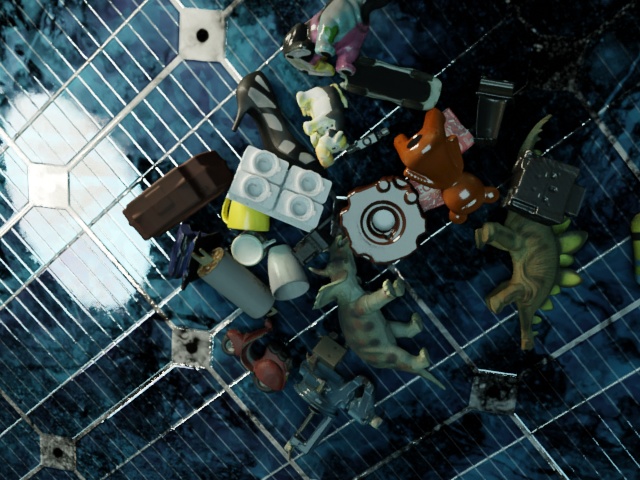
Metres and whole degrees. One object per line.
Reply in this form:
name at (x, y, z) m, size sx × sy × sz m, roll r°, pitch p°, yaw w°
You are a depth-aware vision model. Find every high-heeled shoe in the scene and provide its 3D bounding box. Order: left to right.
high-heeled shoe at (-0.070, -0.236, 1.114) m, size 0.248 × 0.086 × 0.145 m, roll 29°, pitch 75°, yaw -17°

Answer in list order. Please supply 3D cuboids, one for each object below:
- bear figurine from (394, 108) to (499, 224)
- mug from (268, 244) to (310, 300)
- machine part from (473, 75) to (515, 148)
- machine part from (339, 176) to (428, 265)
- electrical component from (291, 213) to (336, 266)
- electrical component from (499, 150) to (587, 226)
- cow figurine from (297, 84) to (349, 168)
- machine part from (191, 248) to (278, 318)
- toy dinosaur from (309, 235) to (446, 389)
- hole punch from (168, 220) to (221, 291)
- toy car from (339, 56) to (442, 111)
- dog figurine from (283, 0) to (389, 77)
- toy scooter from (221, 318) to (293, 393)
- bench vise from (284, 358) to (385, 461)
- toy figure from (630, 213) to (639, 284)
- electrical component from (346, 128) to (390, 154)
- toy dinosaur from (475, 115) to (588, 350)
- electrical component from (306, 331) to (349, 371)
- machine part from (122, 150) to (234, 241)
bear figurine at (0.246, -0.137, 1.040) m, size 0.195 × 0.132 × 0.120 m, roll 38°, pitch 120°, yaw -21°
mug at (-0.073, 0.070, 1.162) m, size 0.081 × 0.109 × 0.107 m, roll -15°, pitch 62°, yaw -5°
machine part at (0.333, -0.247, 1.043) m, size 0.084 × 0.039 × 0.138 m, roll 15°, pitch 86°, yaw 0°
machine part at (0.126, -0.037, 1.061) m, size 0.179 × 0.056 × 0.179 m, roll 3°, pitch 104°, yaw 10°
electrical component at (-0.002, -0.003, 1.143) m, size 0.119 × 0.075 × 0.047 m, roll -39°, pitch 96°, yaw 11°
electrical component at (0.420, -0.092, 1.000) m, size 0.134 × 0.058 × 0.115 m, roll 19°, pitch 89°, yaw 0°
cow figurine at (0.018, -0.226, 1.062) m, size 0.098 × 0.068 × 0.167 m, roll -19°, pitch 72°, yaw 5°
machine part at (-0.177, 0.095, 1.156) m, size 0.079 × 0.079 × 0.243 m, roll -37°, pitch 121°, yaw 14°
toy dinosaur at (0.113, 0.190, 1.156) m, size 0.192 × 0.131 × 0.404 m, roll -19°, pitch 105°, yaw 24°
hole punch at (-0.289, 0.024, 1.172) m, size 0.092 × 0.116 × 0.142 m, roll 25°, pitch 105°, yaw 10°
toy car at (0.137, -0.309, 1.059) m, size 0.202 × 0.056 × 0.073 m, roll 16°, pitch 110°, yaw 5°
dog figurine at (0.038, -0.428, 1.018) m, size 0.192 × 0.108 × 0.219 m, roll 17°, pitch 84°, yaw 43°
toy scooter at (-0.126, 0.253, 1.221) m, size 0.184 × 0.075 × 0.135 m, roll 44°, pitch 107°, yaw 0°
bench vise at (0.016, 0.386, 1.198) m, size 0.224 × 0.129 × 0.240 m, roll 36°, pitch 88°, yaw 6°
toy figure at (0.657, 0.029, 1.054) m, size 0.089 × 0.082 × 0.180 m, roll 0°, pitch 106°, yaw 6°
electrical component at (0.097, -0.200, 1.085) m, size 0.094 × 0.063 × 0.021 m, roll -24°, pitch 99°, yaw 12°
toy dinosaur at (0.417, -0.004, 1.073) m, size 0.199 × 0.105 × 0.470 m, roll -7°, pitch 98°, yaw 2°
electrical component at (0.016, 0.247, 1.190) m, size 0.078 × 0.102 × 0.045 m, roll 30°, pitch 144°, yaw 12°
machine part at (-0.281, -0.090, 1.094) m, size 0.201 × 0.201 × 0.087 m, roll -34°, pitch 100°, yaw 14°
